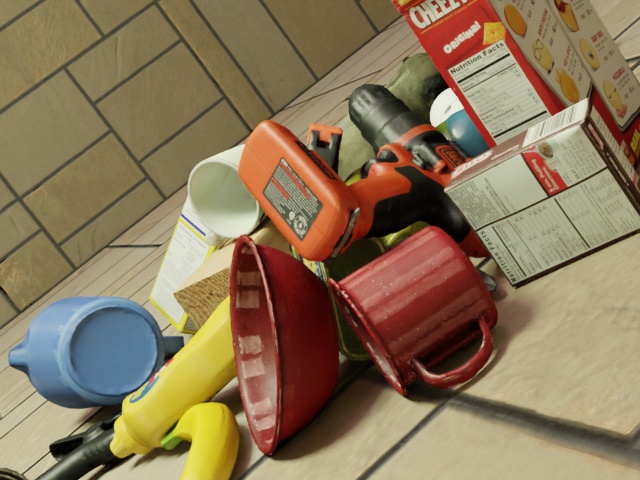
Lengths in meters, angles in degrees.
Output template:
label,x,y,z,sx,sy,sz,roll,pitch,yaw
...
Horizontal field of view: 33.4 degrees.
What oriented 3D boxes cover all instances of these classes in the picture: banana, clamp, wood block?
label,x,y,z,sx,sy,sz,roll,pitch,yaw
banana,-0.089,0.164,0.824,0.069,0.037,0.198,-58,11,-1
clamp,-0.006,0.001,0.927,0.036,0.210,0.164,9,14,4
wood block,-0.047,0.023,1.113,0.091,0.090,0.205,-26,15,40
clamp,-0.216,0.198,1.048,0.171,0.039,0.120,-30,18,4

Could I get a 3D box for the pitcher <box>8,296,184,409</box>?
label,x,y,z,sx,sy,sz,roll,pitch,yaw
pitcher,-0.235,0.120,1.163,0.149,0.145,0.243,-49,12,-18

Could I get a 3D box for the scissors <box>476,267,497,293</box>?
label,x,y,z,sx,sy,sz,roll,pitch,yaw
scissors,0.093,0.031,0.854,0.096,0.016,0.201,-36,11,13

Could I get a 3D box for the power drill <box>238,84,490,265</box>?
label,x,y,z,sx,sy,sz,roll,pitch,yaw
power drill,0.034,-0.054,0.791,0.187,0.185,0.057,-9,-42,-42

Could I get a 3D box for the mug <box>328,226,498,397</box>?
label,x,y,z,sx,sy,sz,roll,pitch,yaw
mug,0.069,0.050,0.703,0.081,0.093,0.117,-33,42,-6

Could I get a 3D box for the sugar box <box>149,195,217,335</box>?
label,x,y,z,sx,sy,sz,roll,pitch,yaw
sugar box,-0.134,0.012,1.232,0.093,0.048,0.176,37,106,48

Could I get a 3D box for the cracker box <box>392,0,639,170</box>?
label,x,y,z,sx,sy,sz,roll,pitch,yaw
cracker box,0.161,-0.133,0.803,0.072,0.213,0.164,-27,15,38

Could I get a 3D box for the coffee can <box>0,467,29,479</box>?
label,x,y,z,sx,sy,sz,roll,pitch,yaw
coffee can,-0.310,0.260,0.915,0.141,0.103,0.102,-27,15,39

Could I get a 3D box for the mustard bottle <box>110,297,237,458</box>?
label,x,y,z,sx,sy,sz,roll,pitch,yaw
mustard bottle,-0.119,0.128,0.941,0.192,0.058,0.096,-45,0,18

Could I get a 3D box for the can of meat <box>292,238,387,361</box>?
label,x,y,z,sx,sy,sz,roll,pitch,yaw
can of meat,0.021,0.037,0.827,0.057,0.102,0.084,-14,10,-12

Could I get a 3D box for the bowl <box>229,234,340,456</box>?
label,x,y,z,sx,sy,sz,roll,pitch,yaw
bowl,-0.025,0.074,0.786,0.055,0.162,0.162,-6,4,-15

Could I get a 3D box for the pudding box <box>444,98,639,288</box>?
label,x,y,z,sx,sy,sz,roll,pitch,yaw
pudding box,0.155,-0.029,0.726,0.114,0.090,0.039,-27,17,34
